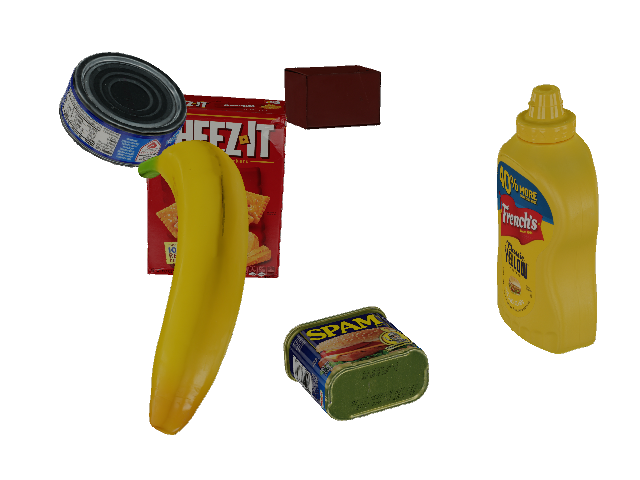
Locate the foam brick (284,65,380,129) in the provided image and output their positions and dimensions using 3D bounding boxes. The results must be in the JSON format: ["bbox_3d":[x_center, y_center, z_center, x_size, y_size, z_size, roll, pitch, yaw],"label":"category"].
[{"bbox_3d":[0.011,-0.134,0.995,0.078,0.051,0.053,-6,18,-22],"label":"foam brick"}]

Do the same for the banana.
[{"bbox_3d":[-0.064,0.006,0.554,0.037,0.198,0.070,22,-54,-27],"label":"banana"}]

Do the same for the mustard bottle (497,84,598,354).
[{"bbox_3d":[0.164,-0.020,0.775,0.058,0.192,0.096,-13,28,-14],"label":"mustard bottle"}]

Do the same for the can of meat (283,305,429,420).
[{"bbox_3d":[0.031,0.106,0.915,0.102,0.057,0.084,-13,26,-22],"label":"can of meat"}]

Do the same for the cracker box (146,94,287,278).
[{"bbox_3d":[-0.126,-0.063,1.292,0.164,0.214,0.072,3,22,-3],"label":"cracker box"}]

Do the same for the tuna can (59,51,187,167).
[{"bbox_3d":[-0.139,-0.094,0.757,0.085,0.086,0.034,0,-40,-34],"label":"tuna can"}]
